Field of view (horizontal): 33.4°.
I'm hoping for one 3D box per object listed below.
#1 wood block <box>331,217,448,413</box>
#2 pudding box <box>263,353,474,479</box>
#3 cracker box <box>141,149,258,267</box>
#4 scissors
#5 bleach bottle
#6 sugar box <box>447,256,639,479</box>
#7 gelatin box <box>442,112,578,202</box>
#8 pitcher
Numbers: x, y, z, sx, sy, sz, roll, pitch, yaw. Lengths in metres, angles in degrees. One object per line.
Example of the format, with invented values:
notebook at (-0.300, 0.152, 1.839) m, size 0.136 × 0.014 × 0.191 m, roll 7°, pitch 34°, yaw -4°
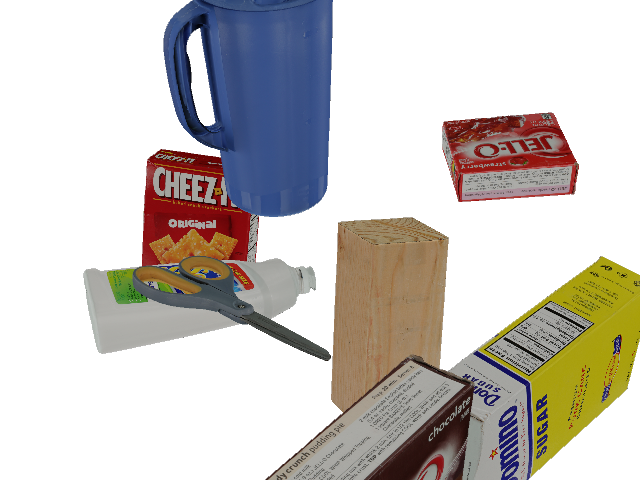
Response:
wood block at (0.072, 0.088, 1.133) m, size 0.090 × 0.206 × 0.091 m, roll -4°, pitch 17°, yaw -21°
pudding box at (0.019, 0.115, 0.456) m, size 0.039 × 0.090 × 0.113 m, roll 24°, pitch 40°, yaw 29°
cracker box at (-0.179, -0.016, 1.595) m, size 0.164 × 0.214 × 0.072 m, roll 9°, pitch 19°, yaw 8°
scissors at (-0.064, 0.051, 0.900) m, size 0.202 × 0.016 × 0.096 m, roll 16°, pitch 25°, yaw 21°
bleach bottle at (-0.131, 0.059, 1.191) m, size 0.250 × 0.068 × 0.103 m, roll -10°, pitch 35°, yaw -14°
sugar box at (0.128, 0.088, 0.630) m, size 0.048 × 0.093 × 0.175 m, roll 28°, pitch 43°, yaw 33°
gelatin box at (0.140, -0.063, 0.799) m, size 0.089 × 0.030 × 0.073 m, roll -5°, pitch 38°, yaw -1°
pitcher at (-0.059, -0.145, 1.059) m, size 0.149 × 0.243 × 0.145 m, roll 5°, pitch 36°, yaw 10°
